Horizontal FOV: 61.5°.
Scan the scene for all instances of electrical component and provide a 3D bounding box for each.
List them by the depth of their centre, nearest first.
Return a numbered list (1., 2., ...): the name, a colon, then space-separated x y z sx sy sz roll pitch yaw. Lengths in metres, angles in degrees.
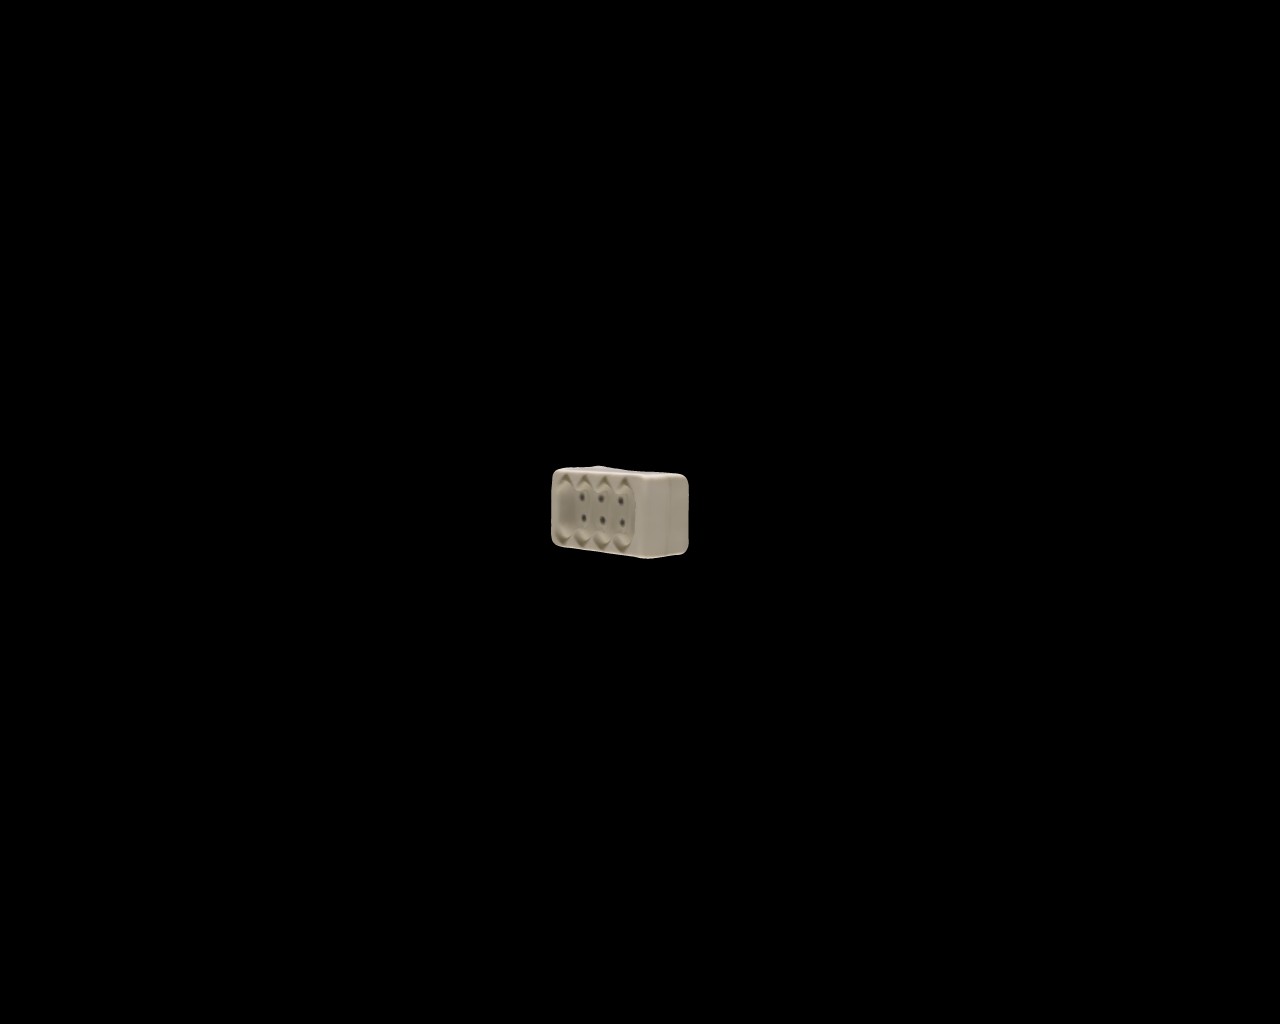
1. electrical component: 0.001 -0.003 0.650 0.076 0.047 0.083 -6 9 -43
